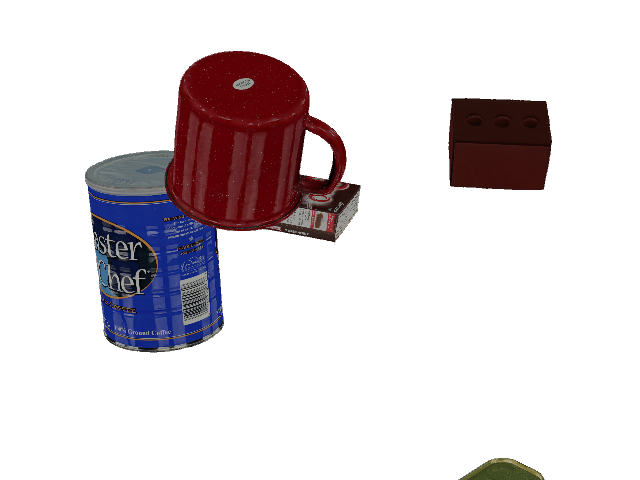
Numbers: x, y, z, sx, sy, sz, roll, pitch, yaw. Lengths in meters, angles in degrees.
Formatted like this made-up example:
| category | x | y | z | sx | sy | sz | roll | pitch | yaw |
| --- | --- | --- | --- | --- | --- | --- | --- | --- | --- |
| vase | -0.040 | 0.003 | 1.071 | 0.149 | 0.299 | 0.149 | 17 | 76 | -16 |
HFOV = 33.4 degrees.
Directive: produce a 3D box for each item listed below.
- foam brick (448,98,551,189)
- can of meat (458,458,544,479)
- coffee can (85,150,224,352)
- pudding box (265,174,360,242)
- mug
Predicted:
| category | x | y | z | sx | sy | sz | roll | pitch | yaw |
| --- | --- | --- | --- | --- | --- | --- | --- | --- | --- |
| foam brick | 0.142 | -0.077 | 0.852 | 0.078 | 0.053 | 0.051 | 2 | -43 | 3 |
| can of meat | 0.140 | 0.244 | 0.889 | 0.101 | 0.084 | 0.058 | -22 | 28 | -37 |
| coffee can | -0.134 | 0.007 | 0.879 | 0.103 | 0.140 | 0.103 | -2 | 21 | 1 |
| pudding box | -0.010 | -0.039 | 1.206 | 0.090 | 0.039 | 0.113 | 10 | 24 | 12 |
| mug | -0.040 | -0.063 | 0.680 | 0.117 | 0.081 | 0.093 | 18 | 43 | 8 |
